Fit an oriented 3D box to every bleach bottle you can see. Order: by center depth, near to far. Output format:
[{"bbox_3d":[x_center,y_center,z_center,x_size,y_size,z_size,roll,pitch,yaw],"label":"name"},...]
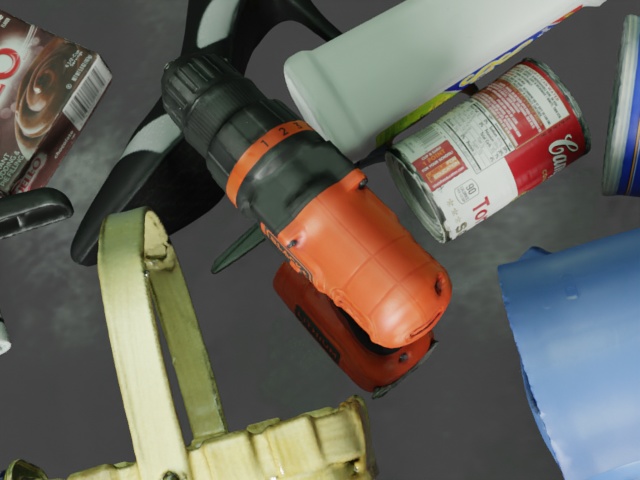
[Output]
[{"bbox_3d":[0.102,-0.133,0.619,0.251,0.102,0.068,-31,89,0],"label":"bleach bottle"}]

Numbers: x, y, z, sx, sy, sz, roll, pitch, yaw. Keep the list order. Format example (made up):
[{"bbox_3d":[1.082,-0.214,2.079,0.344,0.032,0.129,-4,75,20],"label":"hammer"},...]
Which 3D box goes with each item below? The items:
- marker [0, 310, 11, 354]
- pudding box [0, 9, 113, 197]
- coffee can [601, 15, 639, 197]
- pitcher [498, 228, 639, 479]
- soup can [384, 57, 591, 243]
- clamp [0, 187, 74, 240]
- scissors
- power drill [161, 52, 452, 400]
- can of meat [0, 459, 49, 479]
[{"bbox_3d":[-0.223,0.018,0.683,0.020,0.020,0.121,-25,65,-1],"label":"marker"},{"bbox_3d":[-0.205,-0.088,0.713,0.090,0.039,0.113,26,74,19],"label":"pudding box"},{"bbox_3d":[0.235,-0.068,0.592,0.140,0.103,0.103,7,69,13],"label":"coffee can"},{"bbox_3d":[0.218,0.047,0.506,0.243,0.145,0.149,-19,92,13],"label":"pitcher"},{"bbox_3d":[0.098,-0.052,0.629,0.102,0.068,0.068,-33,66,-4],"label":"soup can"},{"bbox_3d":[-0.257,0.006,0.669,0.210,0.036,0.164,30,81,30],"label":"clamp"},{"bbox_3d":[0.005,-0.061,0.678,0.201,0.016,0.096,-26,64,-2],"label":"scissors"},{"bbox_3d":[-0.004,0.001,0.560,0.057,0.187,0.184,-40,68,-6],"label":"power drill"},{"bbox_3d":[-0.190,0.184,0.588,0.084,0.057,0.102,-19,65,4],"label":"can of meat"}]
